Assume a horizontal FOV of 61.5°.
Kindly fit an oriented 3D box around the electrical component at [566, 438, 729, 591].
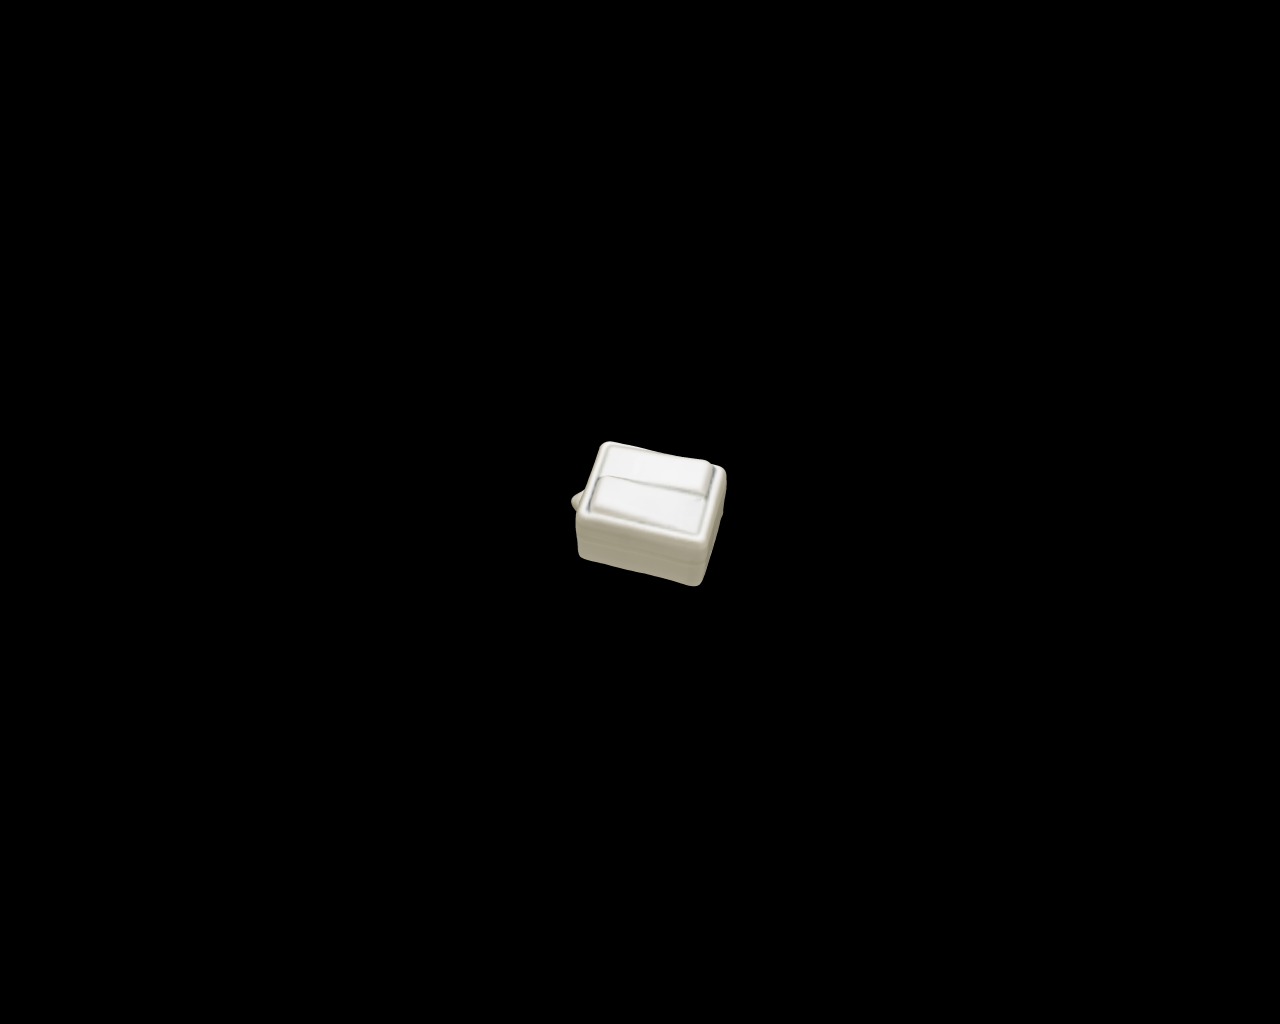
[{"bbox_3d":[0.001,-0.003,0.650,0.096,0.062,0.061,14,-32,9],"label":"electrical component"}]
